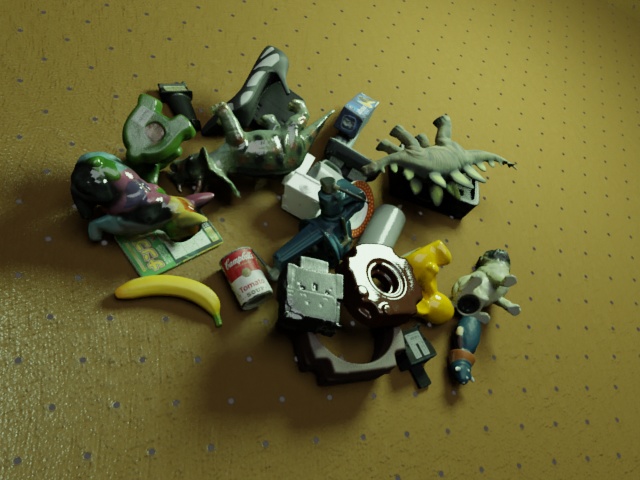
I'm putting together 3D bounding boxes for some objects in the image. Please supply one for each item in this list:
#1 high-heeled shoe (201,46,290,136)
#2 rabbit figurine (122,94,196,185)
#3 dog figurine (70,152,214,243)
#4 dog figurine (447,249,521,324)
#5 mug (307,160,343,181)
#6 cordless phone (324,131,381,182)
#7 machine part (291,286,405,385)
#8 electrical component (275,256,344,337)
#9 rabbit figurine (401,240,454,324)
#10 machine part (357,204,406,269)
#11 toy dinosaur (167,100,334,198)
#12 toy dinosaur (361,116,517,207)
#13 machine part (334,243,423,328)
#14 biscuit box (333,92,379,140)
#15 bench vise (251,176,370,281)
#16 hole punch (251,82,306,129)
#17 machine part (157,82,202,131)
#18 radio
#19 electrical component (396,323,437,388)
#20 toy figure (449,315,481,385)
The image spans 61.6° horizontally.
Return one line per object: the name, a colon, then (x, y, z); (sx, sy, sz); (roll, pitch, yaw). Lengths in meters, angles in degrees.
high-heeled shoe: (-0.177, -0.342, 1.218); (0.249, 0.086, 0.145); (-25, 70, 1)
rabbit figurine: (-0.320, -0.174, 1.053); (0.121, 0.170, 0.159); (24, 78, -6)
dog figurine: (-0.307, -0.073, 0.964); (0.219, 0.191, 0.108); (-2, 42, 2)
dog figurine: (0.369, 0.095, 1.251); (0.172, 0.121, 0.191); (-1, 23, 6)
mug: (0.023, -0.125, 1.230); (0.107, 0.081, 0.109); (33, 47, -19)
cordless phone: (0.091, -0.218, 1.321); (0.146, 0.088, 0.184); (30, 40, -4)
machine part: (0.048, 0.171, 1.041); (0.201, 0.087, 0.201); (-1, 58, -26)
electrical component: (-0.019, 0.097, 0.968); (0.115, 0.058, 0.134); (13, 55, -19)
rabbit figurine: (0.225, 0.106, 1.150); (0.162, 0.122, 0.173); (-29, 94, -36)
machine part: (0.129, 0.001, 1.193); (0.079, 0.079, 0.243); (33, 53, -2)
toy dinosaur: (-0.115, -0.191, 1.146); (0.405, 0.131, 0.192); (-12, 85, -24)
toy dinosaur: (0.296, -0.188, 1.290); (0.471, 0.105, 0.198); (-16, 73, -30)
machine part: (0.115, 0.084, 1.034); (0.179, 0.056, 0.179); (18, 47, -21)
biscuit box: (0.093, -0.314, 1.344); (0.059, 0.062, 0.203); (31, 29, 0)
bench vise: (-0.009, -0.010, 1.068); (0.240, 0.223, 0.129); (-37, 65, -22)
hole punch: (-0.106, -0.302, 1.287); (0.142, 0.092, 0.116); (38, 82, 0)
machine part: (-0.312, -0.304, 1.213); (0.084, 0.039, 0.139); (-14, 64, -40)
radio: (0.290, -0.148, 1.365); (0.229, 0.073, 0.131); (17, 53, -13)
electrical component: (0.193, 0.236, 1.089); (0.075, 0.047, 0.119); (-9, 62, -28)
toy figure: (0.306, 0.235, 1.136); (0.064, 0.057, 0.154); (24, 57, 0)
